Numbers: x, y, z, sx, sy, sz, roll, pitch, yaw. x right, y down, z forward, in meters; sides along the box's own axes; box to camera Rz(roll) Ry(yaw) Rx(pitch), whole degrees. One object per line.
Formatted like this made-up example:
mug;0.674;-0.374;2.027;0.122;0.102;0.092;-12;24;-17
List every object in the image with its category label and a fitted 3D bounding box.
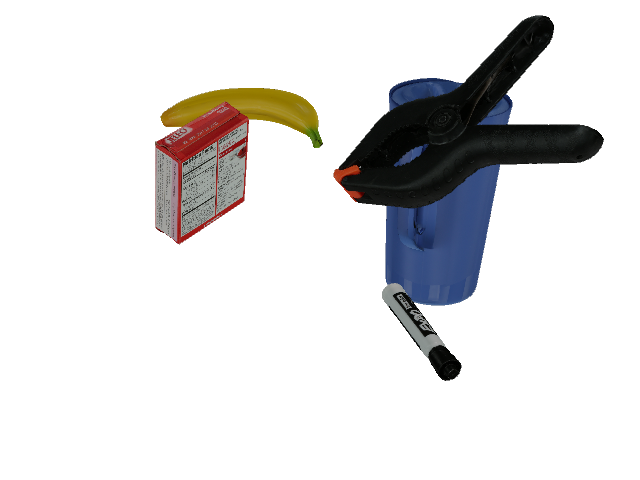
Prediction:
banana;-0.084;-0.149;1.228;0.198;0.037;0.069;8;42;16
pitcher;0.130;-0.049;1.195;0.149;0.243;0.145;-6;28;-18
clamp;0.092;-0.063;0.673;0.171;0.120;0.039;-33;-50;13
marker;0.078;0.070;0.830;0.020;0.020;0.121;0;27;-21
gelatin box;-0.090;-0.051;0.807;0.030;0.089;0.073;34;50;25
